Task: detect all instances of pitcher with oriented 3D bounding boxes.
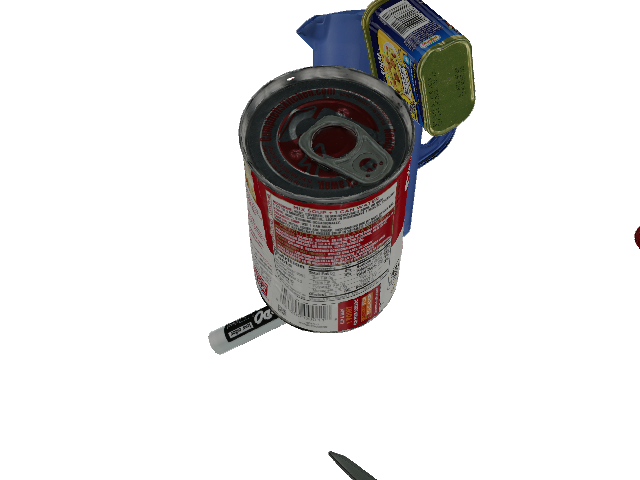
[{"bbox_3d":[0.062,-0.125,1.158,0.149,0.243,0.144,9,12,28],"label":"pitcher"}]

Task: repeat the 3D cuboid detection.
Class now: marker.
[{"bbox_3d":[-0.030,0.054,0.796,0.121,0.020,0.020,-26,-10,22],"label":"marker"}]

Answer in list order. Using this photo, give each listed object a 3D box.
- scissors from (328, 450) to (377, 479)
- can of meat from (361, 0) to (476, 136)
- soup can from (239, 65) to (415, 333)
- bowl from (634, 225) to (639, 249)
[{"bbox_3d":[0.085,0.154,0.525,0.096,0.016,0.202,-2,23,-23],"label":"scissors"},{"bbox_3d":[0.085,-0.150,0.902,0.057,0.084,0.102,-30,-38,-11],"label":"can of meat"},{"bbox_3d":[0.003,-0.013,0.449,0.068,0.068,0.102,0,-35,0],"label":"soup can"},{"bbox_3d":[0.418,0.026,1.147,0.162,0.055,0.162,-1,25,0],"label":"bowl"}]
